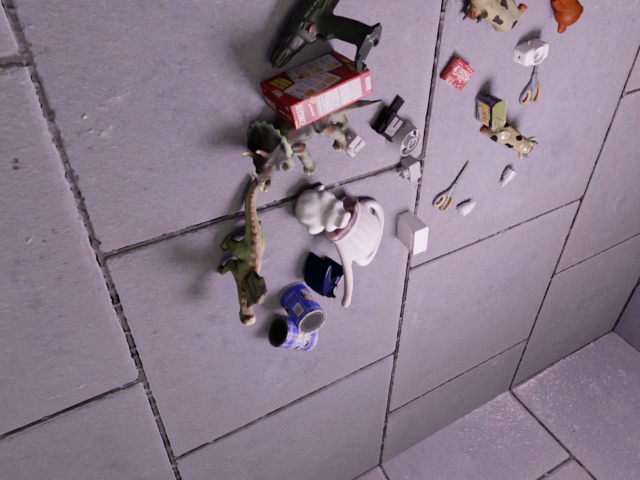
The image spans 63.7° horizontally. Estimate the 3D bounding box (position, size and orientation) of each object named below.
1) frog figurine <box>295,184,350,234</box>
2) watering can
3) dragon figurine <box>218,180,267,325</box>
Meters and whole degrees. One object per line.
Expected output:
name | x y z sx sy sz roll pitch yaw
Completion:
frog figurine | 0.004 -0.073 1.453 0.122 0.162 0.135 12 116 -40
watering can | 0.097 0.014 1.572 0.221 0.104 0.353 40 65 -40
dragon figurine | -0.178 0.064 1.377 0.122 0.247 0.401 -5 128 -26
